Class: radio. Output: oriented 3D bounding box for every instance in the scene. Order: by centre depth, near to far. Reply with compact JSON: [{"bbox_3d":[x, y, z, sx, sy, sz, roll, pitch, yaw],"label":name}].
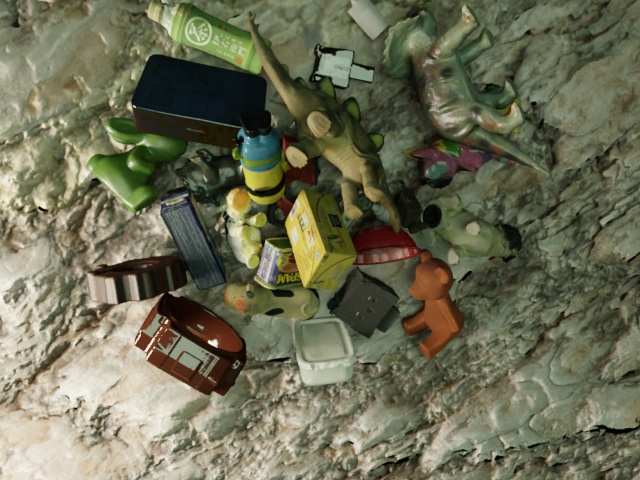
[{"bbox_3d":[-0.213,-0.249,0.980,0.230,0.073,0.131,10,63,-10],"label":"radio"}]

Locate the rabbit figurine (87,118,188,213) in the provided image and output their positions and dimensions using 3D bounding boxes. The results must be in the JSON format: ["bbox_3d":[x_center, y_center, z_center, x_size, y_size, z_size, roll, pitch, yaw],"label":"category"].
[{"bbox_3d":[-0.336,-0.155,1.012,0.159,0.121,0.170,46,76,-7],"label":"rabbit figurine"}]

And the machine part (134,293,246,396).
[{"bbox_3d":[-0.242,0.195,1.037,0.201,0.201,0.087,34,93,-12],"label":"machine part"}]

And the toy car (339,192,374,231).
[{"bbox_3d":[0.043,-0.037,1.083,0.056,0.073,0.201,33,97,-12],"label":"toy car"}]

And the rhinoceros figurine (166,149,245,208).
[{"bbox_3d":[-0.209,-0.121,1.043,0.190,0.073,0.112,-20,115,-4],"label":"rhinoceros figurine"}]

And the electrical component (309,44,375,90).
[{"bbox_3d":[0.043,-0.329,1.033,0.119,0.048,0.074,6,102,-8],"label":"electrical component"}]

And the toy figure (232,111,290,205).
[{"bbox_3d":[-0.104,-0.137,0.935,0.082,0.180,0.089,12,59,8],"label":"toy figure"}]

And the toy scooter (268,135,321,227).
[{"bbox_3d":[-0.035,-0.114,1.058,0.135,0.075,0.183,0,106,-6],"label":"toy scooter"}]

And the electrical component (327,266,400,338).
[{"bbox_3d":[0.100,0.136,1.133,0.134,0.058,0.115,31,102,-16],"label":"electrical component"}]

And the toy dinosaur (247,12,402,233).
[{"bbox_3d":[0.011,-0.199,0.957,0.105,0.199,0.471,-30,110,29],"label":"toy dinosaur"}]

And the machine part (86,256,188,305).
[{"bbox_3d":[-0.344,0.071,1.012,0.179,0.179,0.056,-7,100,-5],"label":"machine part"}]

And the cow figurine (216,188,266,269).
[{"bbox_3d":[-0.154,-0.031,1.044,0.068,0.098,0.167,-33,126,-31],"label":"cow figurine"}]

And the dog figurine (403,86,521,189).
[{"bbox_3d":[0.277,-0.201,1.061,0.219,0.108,0.191,-5,104,-3],"label":"dog figurine"}]

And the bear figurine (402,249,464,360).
[{"bbox_3d":[0.223,0.127,1.096,0.132,0.120,0.195,-32,128,-4],"label":"bear figurine"}]

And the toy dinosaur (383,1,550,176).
[{"bbox_3d":[0.242,-0.264,0.969,0.192,0.131,0.404,-25,85,34],"label":"toy dinosaur"}]

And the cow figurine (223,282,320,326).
[{"bbox_3d":[-0.096,0.122,1.076,0.195,0.127,0.085,6,99,-10],"label":"cow figurine"}]

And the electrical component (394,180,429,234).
[{"bbox_3d":[0.182,-0.062,1.081,0.045,0.102,0.078,-9,140,-16],"label":"electrical component"}]

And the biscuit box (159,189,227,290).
[{"bbox_3d":[-0.240,0.005,1.031,0.063,0.059,0.202,-17,127,-3],"label":"biscuit box"}]

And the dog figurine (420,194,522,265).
[{"bbox_3d":[0.315,-0.025,1.122,0.190,0.172,0.121,2,138,-42],"label":"dog figurine"}]

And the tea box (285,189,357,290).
[{"bbox_3d":[-0.002,-0.003,0.985,0.068,0.170,0.098,7,134,-28],"label":"tea box"}]
